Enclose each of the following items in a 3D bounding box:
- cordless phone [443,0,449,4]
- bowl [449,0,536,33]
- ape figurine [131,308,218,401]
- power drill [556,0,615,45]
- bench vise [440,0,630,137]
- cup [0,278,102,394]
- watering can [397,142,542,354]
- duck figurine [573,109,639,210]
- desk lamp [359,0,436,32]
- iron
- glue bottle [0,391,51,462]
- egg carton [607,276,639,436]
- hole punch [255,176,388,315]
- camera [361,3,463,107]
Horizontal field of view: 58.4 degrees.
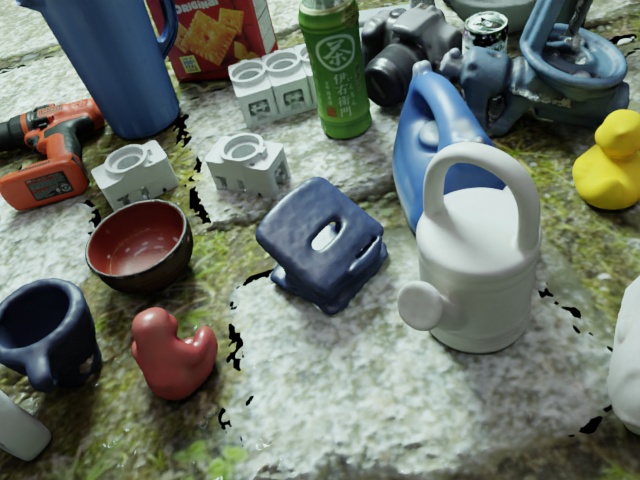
[{"bbox_3d":[0.251,-0.476,0.894,0.147,0.185,0.094,-13,47,1],"label":"cordless phone"},{"bbox_3d":[0.272,-0.357,0.857,0.167,0.075,0.167,-6,47,7],"label":"bowl"},{"bbox_3d":[-0.139,0.096,0.521,0.077,0.092,0.076,5,49,17],"label":"ape figurine"},{"bbox_3d":[0.340,-0.322,0.716,0.076,0.209,0.228,-39,51,-22],"label":"power drill"},{"bbox_3d":[0.243,-0.212,0.629,0.207,0.220,0.121,-11,47,3],"label":"bench vise"},{"bbox_3d":[-0.244,0.106,0.534,0.092,0.095,0.117,-24,47,-9],"label":"cup"},{"bbox_3d":[0.128,0.008,0.471,0.100,0.194,0.173,6,50,18],"label":"watering can"},{"bbox_3d":[0.309,-0.091,0.595,0.077,0.086,0.105,12,52,23],"label":"duck figurine"},{"bbox_3d":[0.137,-0.401,0.832,0.203,0.214,0.118,-3,47,10],"label":"desk lamp"},{"bbox_3d":[0.130,-0.118,0.622,0.118,0.142,0.258,-15,47,0],"label":"iron"},{"bbox_3d":[-0.295,0.125,0.474,0.078,0.173,0.037,16,54,26],"label":"glue bottle"},{"bbox_3d":[0.287,0.090,0.446,0.107,0.069,0.150,12,52,23],"label":"egg carton"},{"bbox_3d":[0.005,0.002,0.575,0.100,0.091,0.109,26,58,31],"label":"hole punch"},{"bbox_3d":[0.105,-0.254,0.782,0.142,0.101,0.137,27,59,32],"label":"camera"}]
